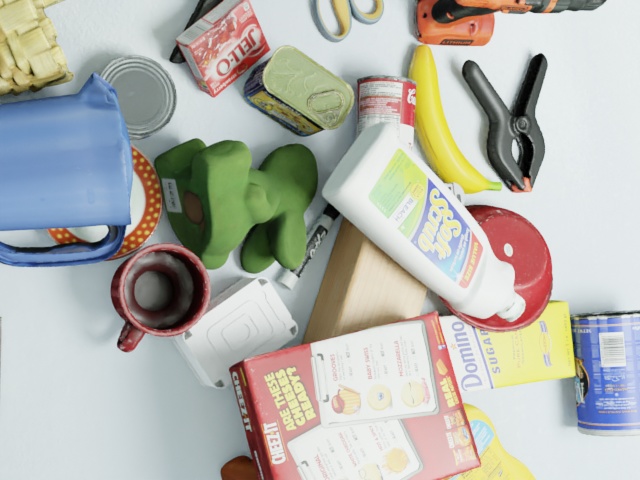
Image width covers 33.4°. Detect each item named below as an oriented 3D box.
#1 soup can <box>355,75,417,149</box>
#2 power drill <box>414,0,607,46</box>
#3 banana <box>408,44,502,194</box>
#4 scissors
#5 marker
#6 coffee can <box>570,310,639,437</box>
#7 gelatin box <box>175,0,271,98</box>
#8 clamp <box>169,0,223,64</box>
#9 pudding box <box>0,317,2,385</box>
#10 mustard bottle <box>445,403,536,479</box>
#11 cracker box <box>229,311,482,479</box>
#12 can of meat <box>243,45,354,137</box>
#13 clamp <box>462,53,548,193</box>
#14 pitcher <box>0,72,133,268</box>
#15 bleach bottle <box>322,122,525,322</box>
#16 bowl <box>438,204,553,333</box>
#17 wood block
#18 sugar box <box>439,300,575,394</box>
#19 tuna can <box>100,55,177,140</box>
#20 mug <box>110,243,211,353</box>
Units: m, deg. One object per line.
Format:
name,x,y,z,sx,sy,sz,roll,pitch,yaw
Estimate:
soup can,0.072,-0.128,1.199,0.068,0.069,0.102,6,85,-21
power drill,0.202,-0.265,1.194,0.184,0.188,0.057,1,85,-20
banana,0.143,-0.129,1.247,0.069,0.037,0.198,-35,102,-38
scissors,0.022,-0.327,1.220,0.096,0.016,0.202,-6,89,-23
marker,-0.008,0.001,1.186,0.020,0.020,0.121,37,75,-16
coffee can,0.354,0.157,1.274,0.102,0.103,0.140,-3,88,-22
gelatin box,-0.101,-0.208,1.138,0.089,0.030,0.073,-42,137,-18
clamp,-0.105,-0.290,1.156,0.209,0.036,0.164,-20,103,-24
pudding box,-0.356,0.129,1.033,0.089,0.039,0.113,3,88,-22
mustard bottle,0.162,0.242,1.207,0.096,0.058,0.191,-42,108,-14
cracker box,0.034,0.175,1.057,0.213,0.072,0.164,-12,81,-21
can of meat,-0.026,-0.157,1.154,0.102,0.084,0.057,32,76,-16
clamp,0.222,-0.142,1.274,0.120,0.039,0.171,0,87,-21
pitcher,-0.299,-0.058,1.010,0.242,0.145,0.149,-7,71,-9
bleach bottle,0.124,-0.006,1.118,0.250,0.068,0.102,40,74,-17
bowl,0.207,0.022,1.224,0.162,0.055,0.162,7,65,-15
wood block,0.061,0.041,1.173,0.090,0.091,0.206,22,80,-19
sugar box,0.211,0.126,1.251,0.176,0.048,0.093,-6,89,-23
tuna can,-0.195,-0.148,1.114,0.086,0.034,0.086,1,87,-21
mug,-0.172,0.062,1.085,0.093,0.082,0.117,30,77,-18
